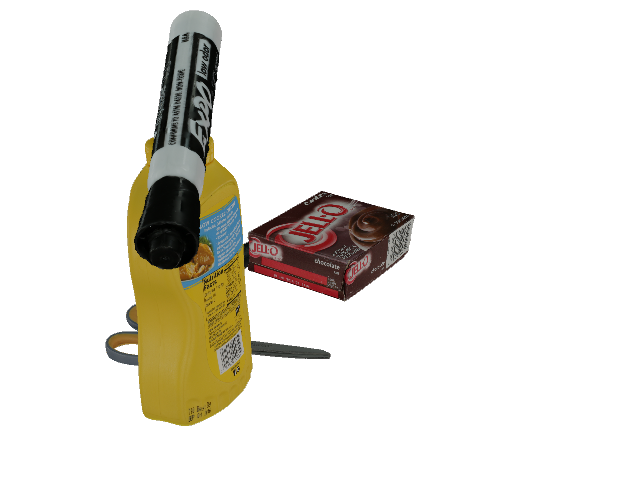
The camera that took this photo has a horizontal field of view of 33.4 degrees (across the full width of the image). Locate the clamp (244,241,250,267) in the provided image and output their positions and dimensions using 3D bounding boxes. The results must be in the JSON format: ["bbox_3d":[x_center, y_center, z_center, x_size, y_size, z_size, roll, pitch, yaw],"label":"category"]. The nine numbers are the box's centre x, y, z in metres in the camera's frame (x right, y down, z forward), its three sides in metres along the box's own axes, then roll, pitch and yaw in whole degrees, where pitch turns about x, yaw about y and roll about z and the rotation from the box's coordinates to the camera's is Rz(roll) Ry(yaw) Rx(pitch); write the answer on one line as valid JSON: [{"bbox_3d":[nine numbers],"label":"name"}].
[{"bbox_3d":[-0.114,0.032,1.242,0.120,0.039,0.171,-2,40,11],"label":"clamp"}]

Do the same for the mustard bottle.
[{"bbox_3d":[-0.081,0.011,0.661,0.058,0.192,0.096,8,23,23],"label":"mustard bottle"}]

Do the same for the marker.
[{"bbox_3d":[-0.045,-0.036,0.347,0.020,0.020,0.121,0,43,-1],"label":"marker"}]

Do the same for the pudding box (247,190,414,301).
[{"bbox_3d":[0.009,0.002,0.844,0.090,0.039,0.113,17,26,27],"label":"pudding box"}]

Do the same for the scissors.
[{"bbox_3d":[-0.098,0.086,0.993,0.201,0.016,0.096,-2,32,-11],"label":"scissors"}]
